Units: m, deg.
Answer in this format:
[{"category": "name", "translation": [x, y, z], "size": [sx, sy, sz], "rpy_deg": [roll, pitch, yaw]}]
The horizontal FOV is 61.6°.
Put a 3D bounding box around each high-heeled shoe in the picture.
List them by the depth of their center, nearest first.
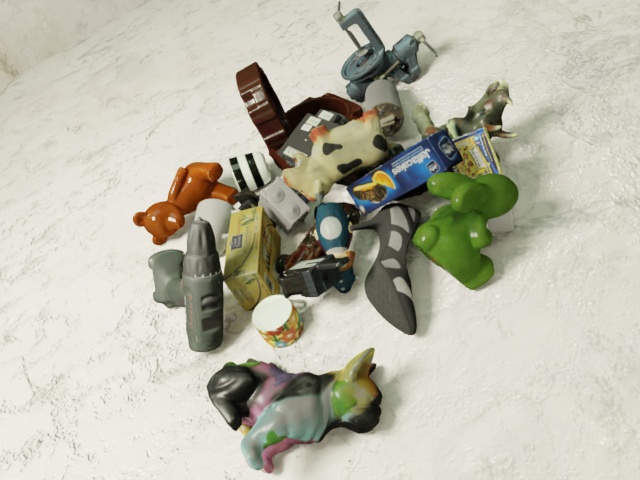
[{"category": "high-heeled shoe", "translation": [0.143, 0.040, 0.879], "size": [0.145, 0.086, 0.249], "rpy_deg": [-8, 55, -22]}]

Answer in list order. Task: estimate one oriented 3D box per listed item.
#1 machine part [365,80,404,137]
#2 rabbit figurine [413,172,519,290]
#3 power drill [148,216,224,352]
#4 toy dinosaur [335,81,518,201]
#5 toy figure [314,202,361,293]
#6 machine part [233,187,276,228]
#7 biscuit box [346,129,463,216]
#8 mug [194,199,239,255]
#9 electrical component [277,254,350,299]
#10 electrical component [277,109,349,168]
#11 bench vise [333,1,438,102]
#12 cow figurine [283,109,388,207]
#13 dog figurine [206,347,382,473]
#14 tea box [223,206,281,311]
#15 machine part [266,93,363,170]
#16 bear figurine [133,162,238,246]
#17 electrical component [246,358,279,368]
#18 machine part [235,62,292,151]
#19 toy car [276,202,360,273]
[{"category": "machine part", "translation": [0.135, -0.284, 1.152], "size": [0.079, 0.079, 0.243], "rpy_deg": [-15, 31, 13]}, {"category": "rabbit figurine", "translation": [0.220, -0.039, 0.816], "size": [0.170, 0.159, 0.121], "rpy_deg": [-50, 36, 2]}, {"category": "power drill", "translation": [-0.227, 0.065, 0.933], "size": [0.086, 0.231, 0.207], "rpy_deg": [-14, 15, -39]}, {"category": "toy dinosaur", "translation": [0.172, -0.141, 0.998], "size": [0.405, 0.131, 0.192], "rpy_deg": [-29, 41, 7]}, {"category": "toy figure", "translation": [0.027, 0.014, 0.915], "size": [0.064, 0.057, 0.154], "rpy_deg": [-24, 67, 37]}, {"category": "machine part", "translation": [-0.136, -0.066, 1.106], "size": [0.039, 0.084, 0.139], "rpy_deg": [-56, 33, 11]}, {"category": "biscuit box", "translation": [0.134, -0.108, 0.885], "size": [0.059, 0.062, 0.203], "rpy_deg": [-34, 3, -41]}, {"category": "mug", "translation": [-0.207, -0.019, 1.090], "size": [0.110, 0.080, 0.107], "rpy_deg": [-2, 58, 17]}, {"category": "electrical component", "translation": [-0.001, 0.055, 0.853], "size": [0.119, 0.047, 0.075], "rpy_deg": [-9, 16, 37]}, {"category": "electrical component", "translation": [-0.002, -0.188, 1.037], "size": [0.134, 0.058, 0.115], "rpy_deg": [-51, 44, -3]}, {"category": "bench vise", "translation": [0.124, -0.438, 1.230], "size": [0.224, 0.240, 0.129], "rpy_deg": [-30, 40, 22]}, {"category": "cow figurine", "translation": [0.027, -0.139, 0.944], "size": [0.195, 0.127, 0.085], "rpy_deg": [-21, 0, -6]}, {"category": "dog figurine", "translation": [-0.023, 0.207, 0.742], "size": [0.219, 0.108, 0.192], "rpy_deg": [-33, 59, -13]}, {"category": "tea box", "translation": [-0.120, 0.031, 0.976], "size": [0.068, 0.098, 0.170], "rpy_deg": [-15, 42, 11]}, {"category": "machine part", "translation": [-0.008, -0.232, 1.191], "size": [0.201, 0.087, 0.202], "rpy_deg": [-38, 45, -13]}, {"category": "bear figurine", "translation": [-0.291, -0.075, 1.152], "size": [0.132, 0.120, 0.196], "rpy_deg": [16, 58, 33]}, {"category": "electrical component", "translation": [-0.088, 0.218, 0.831], "size": [0.094, 0.021, 0.063], "rpy_deg": [13, 54, 36]}, {"category": "machine part", "translation": [-0.113, -0.269, 1.096], "size": [0.056, 0.179, 0.179], "rpy_deg": [-24, 42, 7]}, {"category": "toy car", "translation": [-0.002, -0.003, 0.987], "size": [0.089, 0.053, 0.202], "rpy_deg": [11, 55, 38]}]
